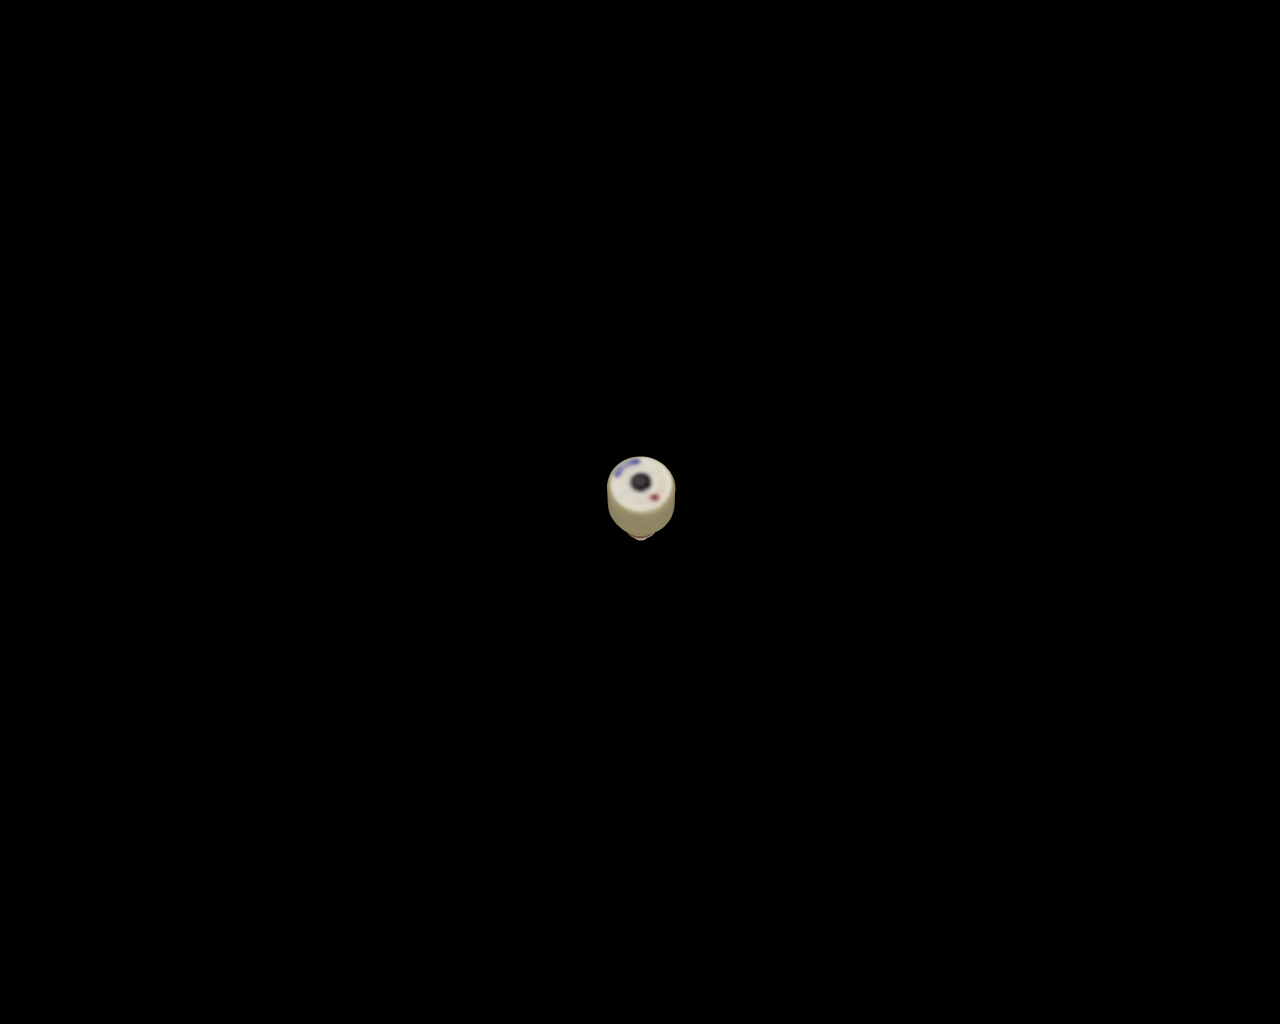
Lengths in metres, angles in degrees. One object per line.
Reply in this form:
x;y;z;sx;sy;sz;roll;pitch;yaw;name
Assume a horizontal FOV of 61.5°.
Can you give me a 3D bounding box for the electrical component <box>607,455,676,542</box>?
0.001;-0.003;0.650;0.040;0.040;0.078;0;-25;0;electrical component
